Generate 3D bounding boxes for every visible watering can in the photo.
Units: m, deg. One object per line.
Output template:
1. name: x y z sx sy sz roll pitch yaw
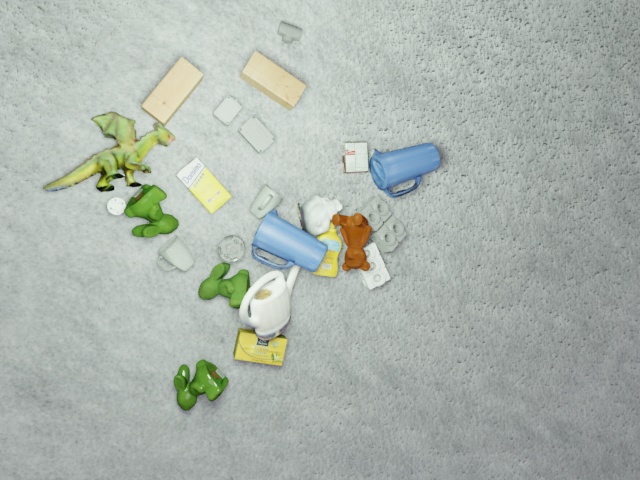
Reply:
1. watering can: -0.142 0.197 1.765 0.353 0.104 0.220 -36 130 -43

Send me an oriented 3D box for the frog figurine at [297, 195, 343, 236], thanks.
1. frog figurine: 0.006 -0.091 1.810 0.159 0.121 0.139 -14 77 -3

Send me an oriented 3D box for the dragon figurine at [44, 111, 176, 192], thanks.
1. dragon figurine: -0.670 -0.290 1.648 0.411 0.120 0.245 -8 77 -17
